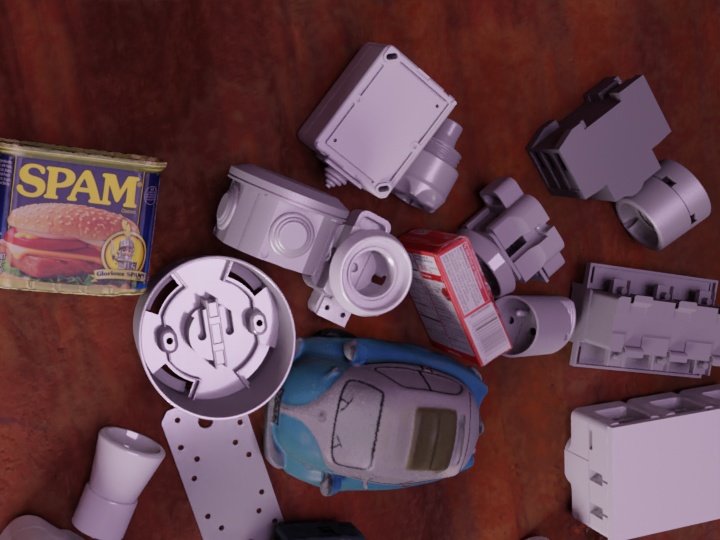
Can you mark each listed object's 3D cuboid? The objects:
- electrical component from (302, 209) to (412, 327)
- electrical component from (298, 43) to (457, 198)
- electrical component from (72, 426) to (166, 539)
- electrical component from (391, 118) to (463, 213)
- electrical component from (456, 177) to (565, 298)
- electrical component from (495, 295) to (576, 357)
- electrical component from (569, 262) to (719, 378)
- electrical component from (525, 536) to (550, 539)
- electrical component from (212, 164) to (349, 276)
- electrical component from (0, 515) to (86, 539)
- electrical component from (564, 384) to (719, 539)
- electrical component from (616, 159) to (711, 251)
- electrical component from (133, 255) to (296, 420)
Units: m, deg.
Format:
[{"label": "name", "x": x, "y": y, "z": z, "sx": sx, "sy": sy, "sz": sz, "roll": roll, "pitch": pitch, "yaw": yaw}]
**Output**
[{"label": "electrical component", "x": 0.000, "y": 0.000, "z": 0.720, "sx": 0.058, "sy": 0.057, "sz": 0.078, "roll": 27, "pitch": 87, "yaw": -23}, {"label": "electrical component", "x": 0.005, "y": -0.095, "z": 0.711, "sx": 0.062, "sy": 0.061, "sz": 0.096, "roll": 37, "pitch": 91, "yaw": -22}, {"label": "electrical component", "x": -0.156, "y": 0.138, "z": 0.684, "sx": 0.044, "sy": 0.044, "sz": 0.065, "roll": 21, "pitch": 94, "yaw": -24}, {"label": "electrical component", "x": 0.049, "y": -0.074, "z": 0.738, "sx": 0.043, "sy": 0.043, "sz": 0.062, "roll": 31, "pitch": 84, "yaw": -23}, {"label": "electrical component", "x": 0.101, "y": -0.017, "z": 0.760, "sx": 0.057, "sy": 0.058, "sz": 0.078, "roll": -40, "pitch": 110, "yaw": -16}, {"label": "electrical component", "x": 0.129, "y": 0.040, "z": 0.780, "sx": 0.081, "sy": 0.043, "sz": 0.043, "roll": 2, "pitch": 98, "yaw": -53}, {"label": "electrical component", "x": 0.225, "y": 0.041, "z": 0.816, "sx": 0.121, "sy": 0.063, "sz": 0.078, "roll": 7, "pitch": 94, "yaw": -23}, {"label": "electrical component", "x": 0.141, "y": 0.237, "z": 0.818, "sx": 0.045, "sy": 0.045, "sz": 0.055, "roll": -37, "pitch": 109, "yaw": -14}, {"label": "electrical component", "x": -0.051, "y": -0.033, "z": 0.683, "sx": 0.080, "sy": 0.080, "sz": 0.051, "roll": 20, "pitch": 95, "yaw": -24}, {"label": "electrical component", "x": -0.186, "y": 0.198, "z": 0.669, "sx": 0.095, "sy": 0.059, "sz": 0.053, "roll": 40, "pitch": 82, "yaw": -22}, {"label": "electrical component", "x": 0.240, "y": 0.146, "z": 0.837, "sx": 0.150, "sy": 0.062, "sz": 0.089, "roll": -6, "pitch": 99, "yaw": -22}, {"label": "electrical component", "x": 0.227, "y": -0.048, "z": 0.810, "sx": 0.047, "sy": 0.055, "sz": 0.055, "roll": -38, "pitch": 109, "yaw": -10}, {"label": "electrical component", "x": -0.094, "y": 0.039, "z": 0.682, "sx": 0.099, "sy": 0.064, "sz": 0.099, "roll": -3, "pitch": 99, "yaw": -22}]
